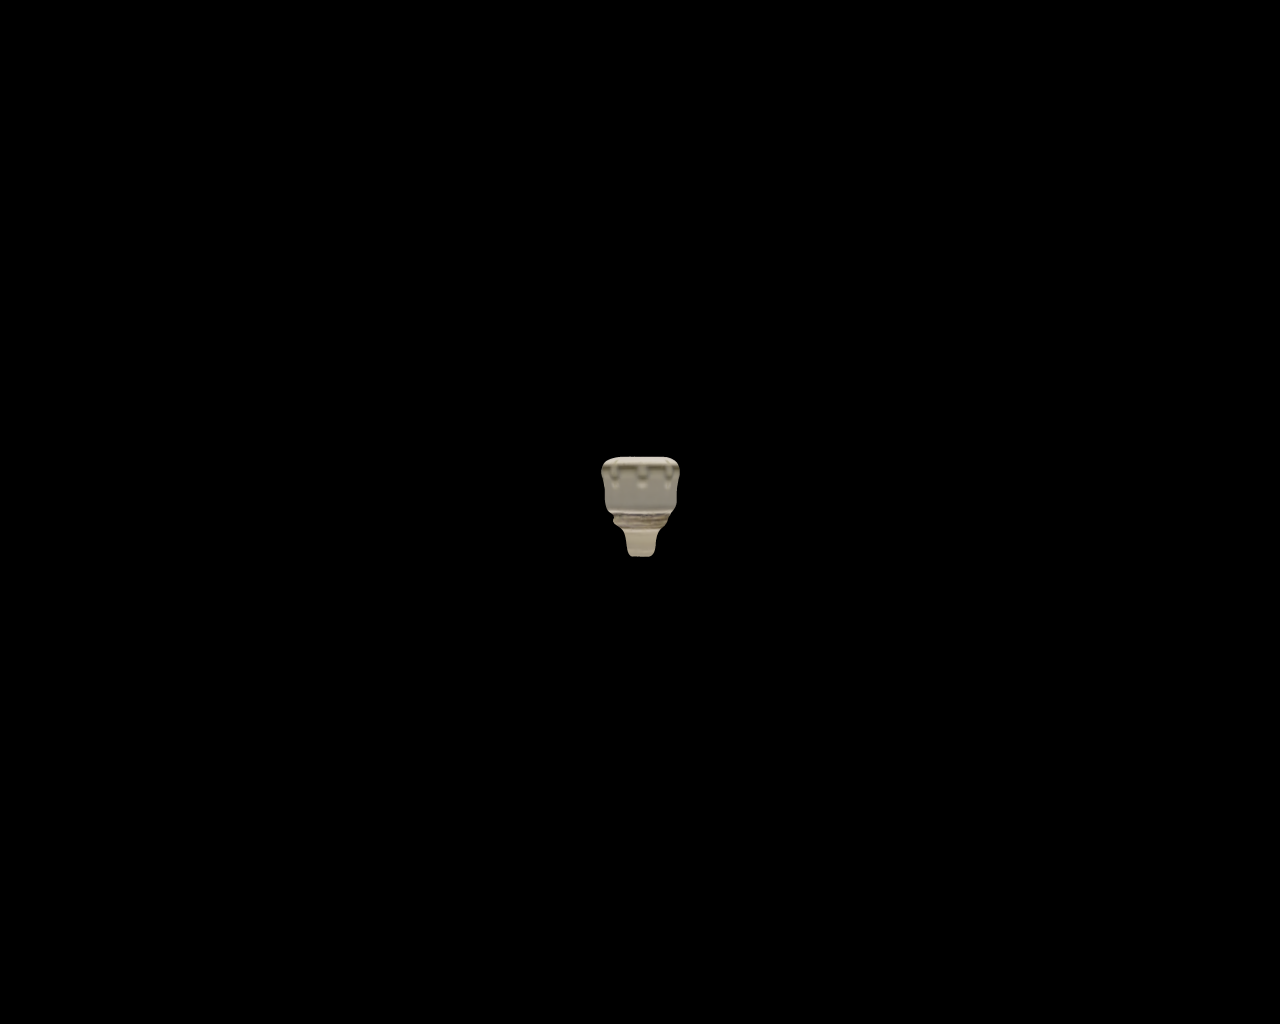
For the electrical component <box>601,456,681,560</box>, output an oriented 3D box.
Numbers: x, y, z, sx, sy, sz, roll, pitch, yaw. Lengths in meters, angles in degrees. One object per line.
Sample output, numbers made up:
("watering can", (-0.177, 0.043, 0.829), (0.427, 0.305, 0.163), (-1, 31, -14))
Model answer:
("electrical component", (0.001, -0.003, 0.650), (0.048, 0.062, 0.048), (0, 2, 0))
